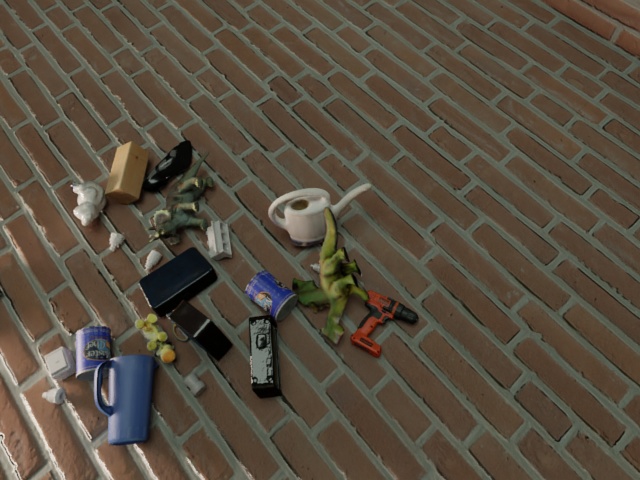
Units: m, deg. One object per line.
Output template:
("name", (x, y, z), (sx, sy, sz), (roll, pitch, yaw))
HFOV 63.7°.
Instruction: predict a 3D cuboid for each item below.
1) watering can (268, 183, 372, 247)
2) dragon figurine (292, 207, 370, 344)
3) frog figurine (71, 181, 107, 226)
("watering can", (0.005, -0.087, 1.728), (0.348, 0.219, 0.106), (-9, 44, -1))
("dragon figurine", (0.009, 0.124, 1.643), (0.241, 0.416, 0.121), (-27, -18, 19))
("frog figurine", (-0.819, -0.131, 1.841), (0.123, 0.134, 0.162), (-8, 37, -32))
